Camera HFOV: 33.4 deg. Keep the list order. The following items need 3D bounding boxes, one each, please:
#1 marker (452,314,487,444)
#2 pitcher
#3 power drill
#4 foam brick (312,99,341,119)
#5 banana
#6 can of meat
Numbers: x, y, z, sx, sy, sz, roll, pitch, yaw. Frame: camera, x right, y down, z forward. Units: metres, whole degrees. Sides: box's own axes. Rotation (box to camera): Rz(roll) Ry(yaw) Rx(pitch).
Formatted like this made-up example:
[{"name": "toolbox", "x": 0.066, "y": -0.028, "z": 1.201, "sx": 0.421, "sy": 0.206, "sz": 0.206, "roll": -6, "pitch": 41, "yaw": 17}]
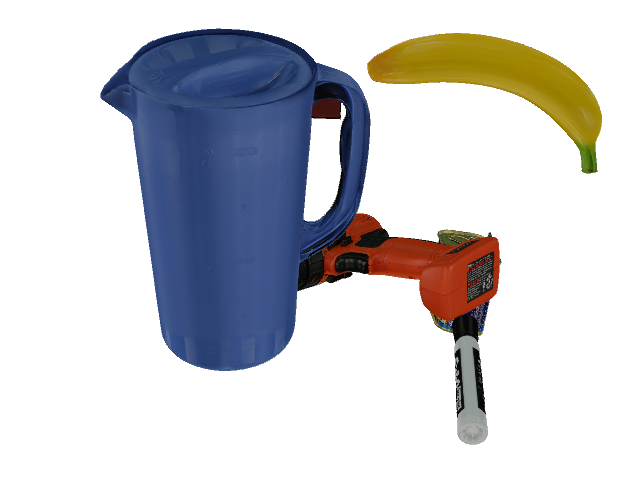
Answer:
[{"name": "marker", "x": 0.099, "y": 0.089, "z": 0.715, "sx": 0.020, "sy": 0.020, "sz": 0.121, "roll": 0, "pitch": 32, "yaw": 5}, {"name": "pitcher", "x": -0.060, "y": -0.026, "z": 0.798, "sx": 0.149, "sy": 0.243, "sz": 0.144, "roll": 24, "pitch": 40, "yaw": 30}, {"name": "power drill", "x": 0.048, "y": 0.022, "z": 0.941, "sx": 0.188, "sy": 0.057, "sz": 0.184, "roll": 12, "pitch": 22, "yaw": 35}, {"name": "foam brick", "x": -0.021, "y": -0.160, "z": 1.160, "sx": 0.078, "sy": 0.051, "sz": 0.053, "roll": 0, "pitch": 11, "yaw": -18}, {"name": "banana", "x": 0.136, "y": -0.118, "z": 0.805, "sx": 0.197, "sy": 0.069, "sz": 0.037, "roll": 22, "pitch": -3, "yaw": -7}, {"name": "can of meat", "x": 0.149, "y": 0.045, "z": 1.135, "sx": 0.057, "sy": 0.084, "sz": 0.102, "roll": 7, "pitch": 18, "yaw": -5}]
